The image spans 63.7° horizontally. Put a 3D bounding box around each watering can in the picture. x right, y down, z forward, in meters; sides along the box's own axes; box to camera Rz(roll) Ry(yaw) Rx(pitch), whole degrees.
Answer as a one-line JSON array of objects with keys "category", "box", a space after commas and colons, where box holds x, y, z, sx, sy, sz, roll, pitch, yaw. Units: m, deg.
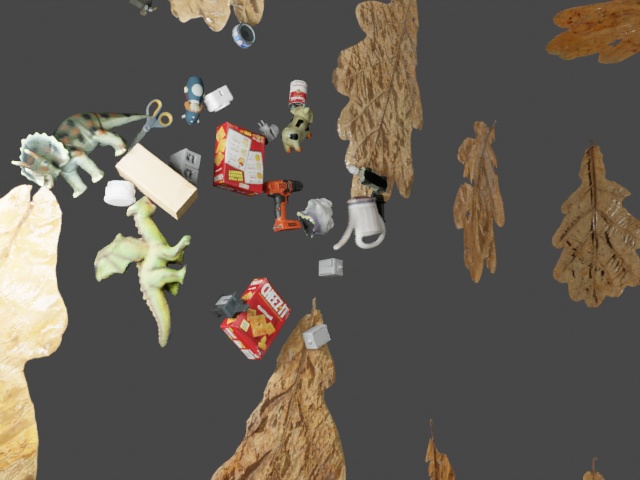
[{"category": "watering can", "box": [0.161, -0.071, 2.130, 0.349, 0.103, 0.225, -8, 85, -48]}]

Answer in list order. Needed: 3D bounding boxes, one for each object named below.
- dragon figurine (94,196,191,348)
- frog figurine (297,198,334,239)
[{"category": "dragon figurine", "box": [-0.494, 0.083, 1.421, 0.242, 0.122, 0.413, 13, 82, -26]}, {"category": "frog figurine", "box": [0.006, -0.099, 1.966, 0.162, 0.121, 0.137, -38, 90, -32]}]
